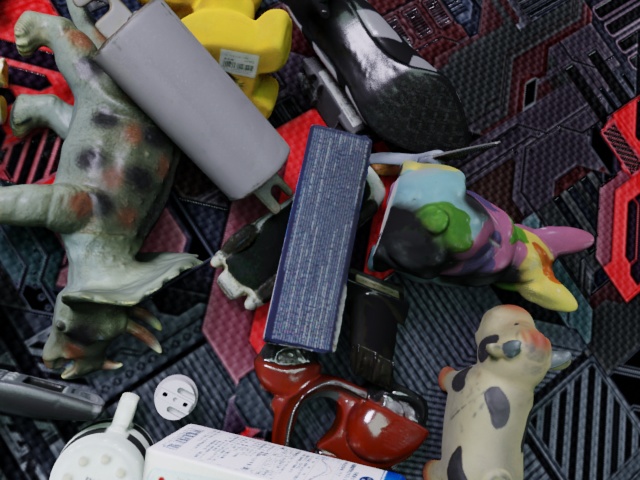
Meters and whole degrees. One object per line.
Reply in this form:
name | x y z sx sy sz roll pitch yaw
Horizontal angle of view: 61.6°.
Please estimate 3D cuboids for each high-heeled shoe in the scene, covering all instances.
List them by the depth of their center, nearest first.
high-heeled shoe | 0.058 -0.183 0.558 0.086 0.145 0.248 -40 120 19

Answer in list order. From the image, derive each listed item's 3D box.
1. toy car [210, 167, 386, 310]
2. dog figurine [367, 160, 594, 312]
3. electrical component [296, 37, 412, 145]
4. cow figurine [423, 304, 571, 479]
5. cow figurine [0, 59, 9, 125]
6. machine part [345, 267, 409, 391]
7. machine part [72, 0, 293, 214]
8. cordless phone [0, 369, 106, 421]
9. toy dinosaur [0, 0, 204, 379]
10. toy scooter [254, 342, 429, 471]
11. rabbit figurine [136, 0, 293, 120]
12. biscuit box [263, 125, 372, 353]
toy car | -0.019 -0.010 0.552 0.202 0.056 0.073 -39 87 -15
dog figurine | 0.165 0.004 0.530 0.219 0.191 0.108 14 83 3
electrical component | 0.058 -0.169 0.602 0.134 0.058 0.115 -29 88 -17
cow figurine | 0.170 0.158 0.523 0.085 0.127 0.195 17 78 -13
cow figurine | -0.332 -0.150 0.450 0.098 0.167 0.068 -1 84 -15
machine part | 0.052 0.080 0.527 0.084 0.039 0.139 25 33 -12
machine part | -0.107 -0.118 0.472 0.243 0.079 0.079 47 71 -23
cordless phone | -0.256 0.121 0.395 0.184 0.147 0.088 16 78 -19
toy dinosaur | -0.196 -0.080 0.500 0.192 0.131 0.404 13 71 -23
toy scooter | 0.008 0.179 0.509 0.184 0.075 0.135 26 74 -3
rabbit figurine | -0.109 -0.221 0.561 0.162 0.121 0.173 5 63 -3
biscuit box | -0.001 -0.001 0.492 0.063 0.059 0.202 13 76 -5
